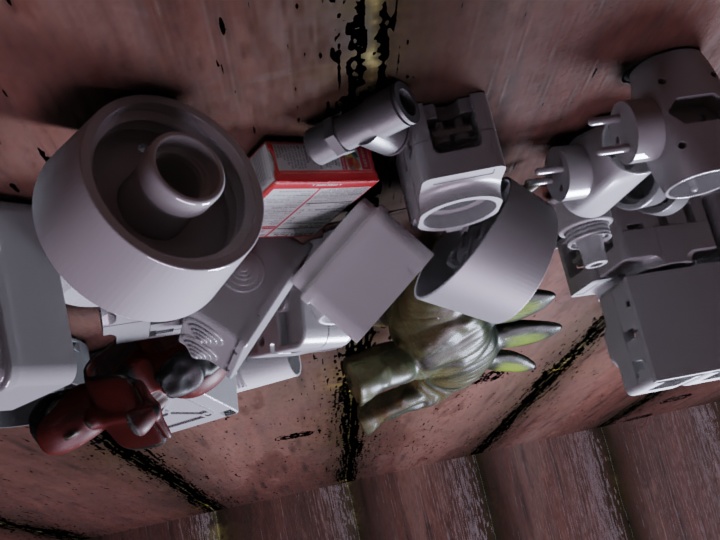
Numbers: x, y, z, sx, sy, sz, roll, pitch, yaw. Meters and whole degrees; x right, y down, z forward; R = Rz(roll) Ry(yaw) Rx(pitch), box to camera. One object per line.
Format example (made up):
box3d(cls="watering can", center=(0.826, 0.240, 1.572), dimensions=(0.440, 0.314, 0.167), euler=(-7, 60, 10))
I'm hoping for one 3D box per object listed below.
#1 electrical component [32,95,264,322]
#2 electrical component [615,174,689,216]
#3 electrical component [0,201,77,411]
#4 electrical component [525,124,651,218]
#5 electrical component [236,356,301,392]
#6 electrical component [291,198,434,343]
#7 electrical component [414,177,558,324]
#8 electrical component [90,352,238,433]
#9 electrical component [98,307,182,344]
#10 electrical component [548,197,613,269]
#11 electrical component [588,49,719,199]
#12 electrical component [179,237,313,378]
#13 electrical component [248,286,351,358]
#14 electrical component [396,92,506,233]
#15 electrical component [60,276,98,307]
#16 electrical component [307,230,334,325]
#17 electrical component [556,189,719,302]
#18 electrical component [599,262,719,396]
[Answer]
box3d(cls="electrical component", center=(-0.098, -0.036, 0.531), dimensions=(0.108, 0.108, 0.060), euler=(1, 153, -39))
box3d(cls="electrical component", center=(0.209, -0.063, 0.777), dimensions=(0.045, 0.045, 0.055), euler=(-26, 160, 38))
box3d(cls="electrical component", center=(-0.216, 0.022, 0.615), dimensions=(0.078, 0.113, 0.057), euler=(-24, 164, 34))
box3d(cls="electrical component", center=(0.150, -0.067, 0.718), dimensions=(0.079, 0.044, 0.077), euler=(-8, 163, -15))
box3d(cls="electrical component", center=(-0.105, 0.095, 1.077), dimensions=(0.081, 0.043, 0.043), euler=(-17, 164, 13))
box3d(cls="electrical component", center=(0.000, 0.000, 0.716), dimensions=(0.078, 0.057, 0.113), euler=(-49, 180, -1))
box3d(cls="electrical component", center=(0.084, -0.014, 0.719), dimensions=(0.064, 0.099, 0.099), euler=(24, 150, -17))
box3d(cls="electrical component", center=(-0.185, 0.108, 0.997), dimensions=(0.109, 0.056, 0.109), euler=(-18, 151, 19))
box3d(cls="electrical component", center=(-0.155, 0.015, 0.752), dimensions=(0.056, 0.050, 0.089), euler=(-9, 163, -15))
box3d(cls="electrical component", center=(0.172, -0.033, 0.819), dimensions=(0.048, 0.062, 0.048), euler=(-12, 164, -3))
box3d(cls="electrical component", center=(0.172, -0.082, 0.624), dimensions=(0.079, 0.077, 0.043), euler=(-9, 164, -11))
box3d(cls="electrical component", center=(-0.082, 0.017, 0.743), dimensions=(0.048, 0.099, 0.099), euler=(32, 157, -1))
box3d(cls="electrical component", center=(-0.051, 0.042, 0.896), dimensions=(0.059, 0.053, 0.095), euler=(0, 170, -38))
box3d(cls="electrical component", center=(0.054, -0.059, 0.650), dimensions=(0.050, 0.055, 0.089), euler=(-11, 164, -5))
box3d(cls="electrical component", center=(-0.156, -0.011, 0.662), dimensions=(0.080, 0.051, 0.080), euler=(-12, 164, -3))
box3d(cls="electrical component", center=(-0.012, 0.008, 0.824), dimensions=(0.058, 0.057, 0.078), euler=(-10, 164, -10))
box3d(cls="electrical component", center=(0.282, -0.023, 0.939), dimensions=(0.186, 0.060, 0.105), euler=(-7, 163, -18))
box3d(cls="electrical component", center=(0.287, 0.046, 0.899), dimensions=(0.150, 0.089, 0.061), euler=(-8, 163, -16))
